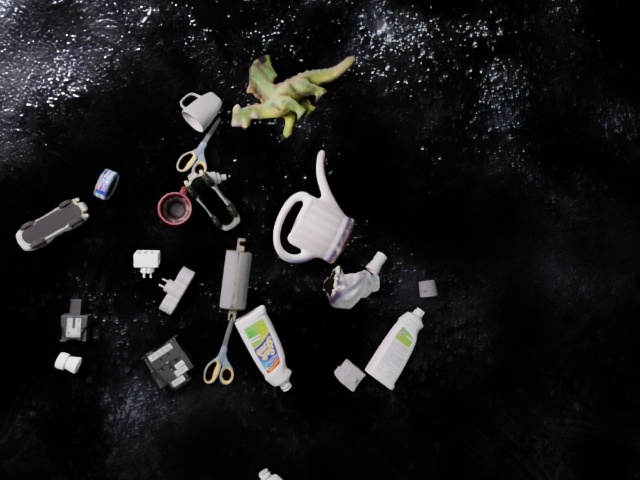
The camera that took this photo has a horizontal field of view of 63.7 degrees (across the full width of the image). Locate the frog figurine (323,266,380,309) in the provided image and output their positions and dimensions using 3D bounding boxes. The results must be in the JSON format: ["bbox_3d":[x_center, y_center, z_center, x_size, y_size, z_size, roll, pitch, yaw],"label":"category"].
[{"bbox_3d":[0.104,0.150,1.544,0.159,0.125,0.135,14,119,-17],"label":"frog figurine"}]

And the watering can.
[{"bbox_3d":[0.005,-0.078,1.543,0.224,0.104,0.350,28,83,-8],"label":"watering can"}]

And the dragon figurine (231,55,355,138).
[{"bbox_3d":[-0.106,-0.470,1.556,0.243,0.121,0.413,40,80,3],"label":"dragon figurine"}]
